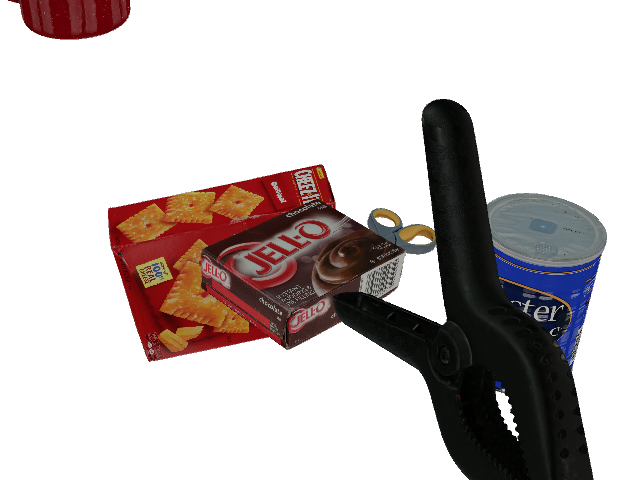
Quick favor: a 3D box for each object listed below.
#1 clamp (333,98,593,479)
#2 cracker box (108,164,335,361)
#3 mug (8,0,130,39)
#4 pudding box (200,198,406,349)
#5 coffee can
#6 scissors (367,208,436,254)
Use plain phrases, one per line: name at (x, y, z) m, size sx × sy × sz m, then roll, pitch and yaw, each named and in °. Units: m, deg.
clamp at (0.076, 0.044, 0.527) m, size 0.036 × 0.165 × 0.210 m, roll -7°, pitch 44°, yaw -27°
cracker box at (-0.087, 0.027, 1.056) m, size 0.213 × 0.164 × 0.072 m, roll -11°, pitch 42°, yaw -4°
mug at (-0.197, -0.201, 0.790) m, size 0.117 × 0.081 × 0.093 m, roll 1°, pitch 36°, yaw 1°
pudding box at (-0.012, 0.020, 0.730) m, size 0.113 × 0.039 × 0.090 m, roll -24°, pitch 43°, yaw -39°
coffee can at (0.176, 0.045, 0.902) m, size 0.103 × 0.140 × 0.103 m, roll 3°, pitch 33°, yaw -2°
scissors at (0.061, -0.001, 1.241) m, size 0.096 × 0.016 × 0.201 m, roll 37°, pitch 31°, yaw 31°
